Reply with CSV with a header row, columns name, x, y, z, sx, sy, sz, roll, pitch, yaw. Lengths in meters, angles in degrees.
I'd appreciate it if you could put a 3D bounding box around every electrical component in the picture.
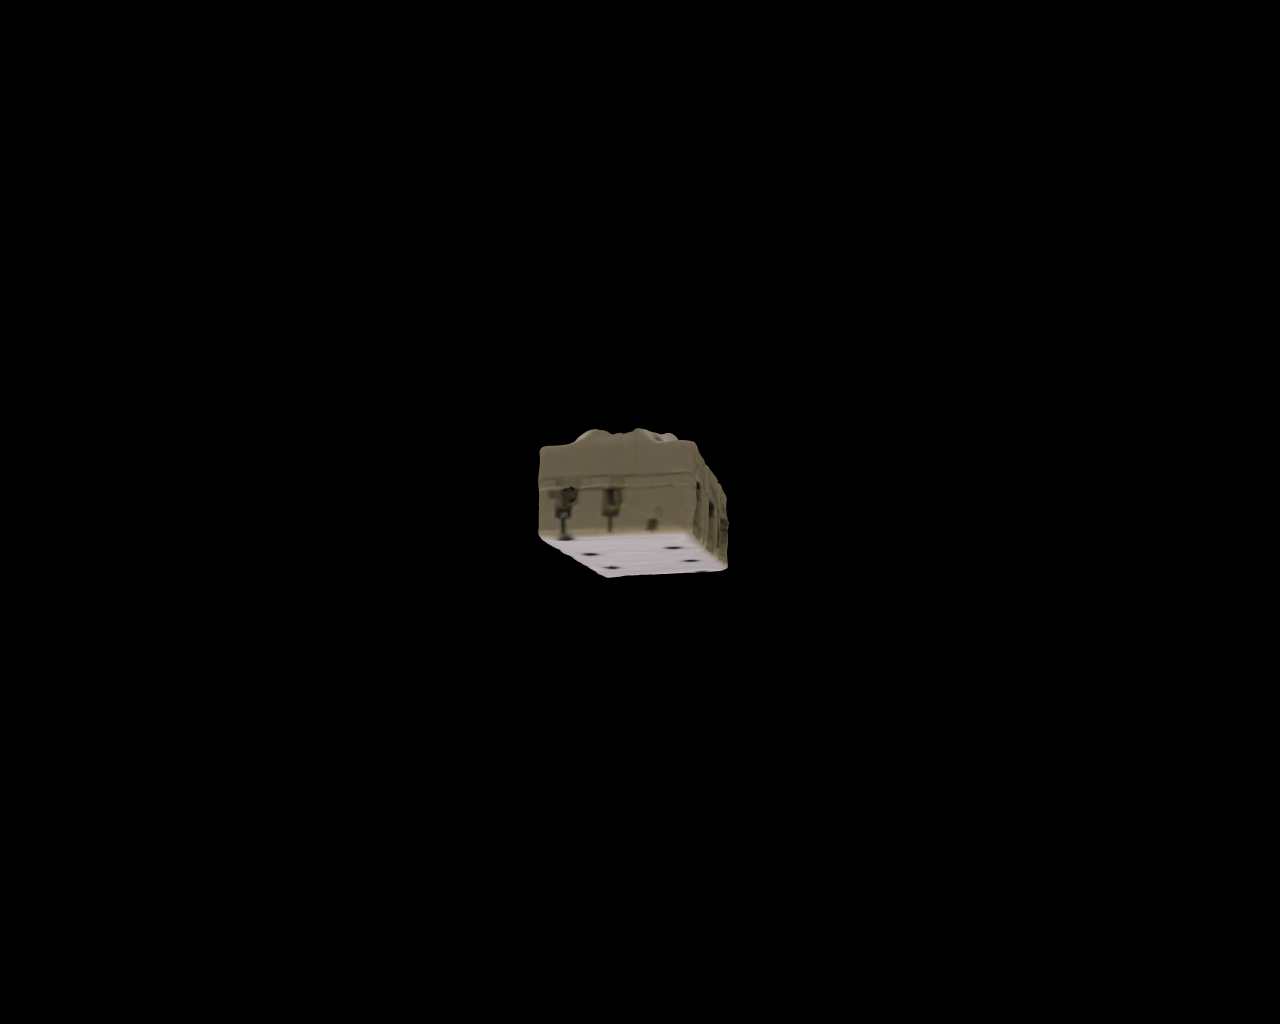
name,x,y,z,sx,sy,sz,roll,pitch,yaw
electrical component,0.001,-0.003,0.650,0.089,0.061,0.150,-2,-12,11
